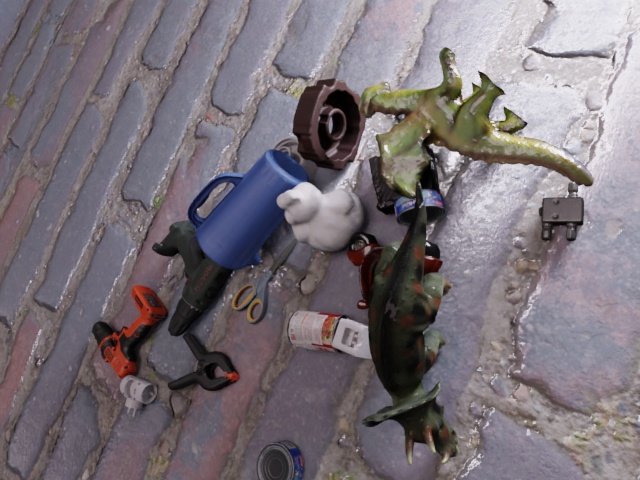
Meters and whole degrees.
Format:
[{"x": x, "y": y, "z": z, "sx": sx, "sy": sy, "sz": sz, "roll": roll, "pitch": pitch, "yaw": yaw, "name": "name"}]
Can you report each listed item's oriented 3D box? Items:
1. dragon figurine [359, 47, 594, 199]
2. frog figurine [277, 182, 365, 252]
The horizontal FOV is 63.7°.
[{"x": 0.213, "y": -0.163, "z": 0.865, "sx": 0.242, "sy": 0.121, "sz": 0.417, "roll": -41, "pitch": 60, "yaw": 7, "name": "dragon figurine"}, {"x": 0.003, "y": -0.048, "z": 0.954, "sx": 0.136, "sy": 0.158, "sz": 0.125, "roll": -27, "pitch": 64, "yaw": 23, "name": "frog figurine"}]
